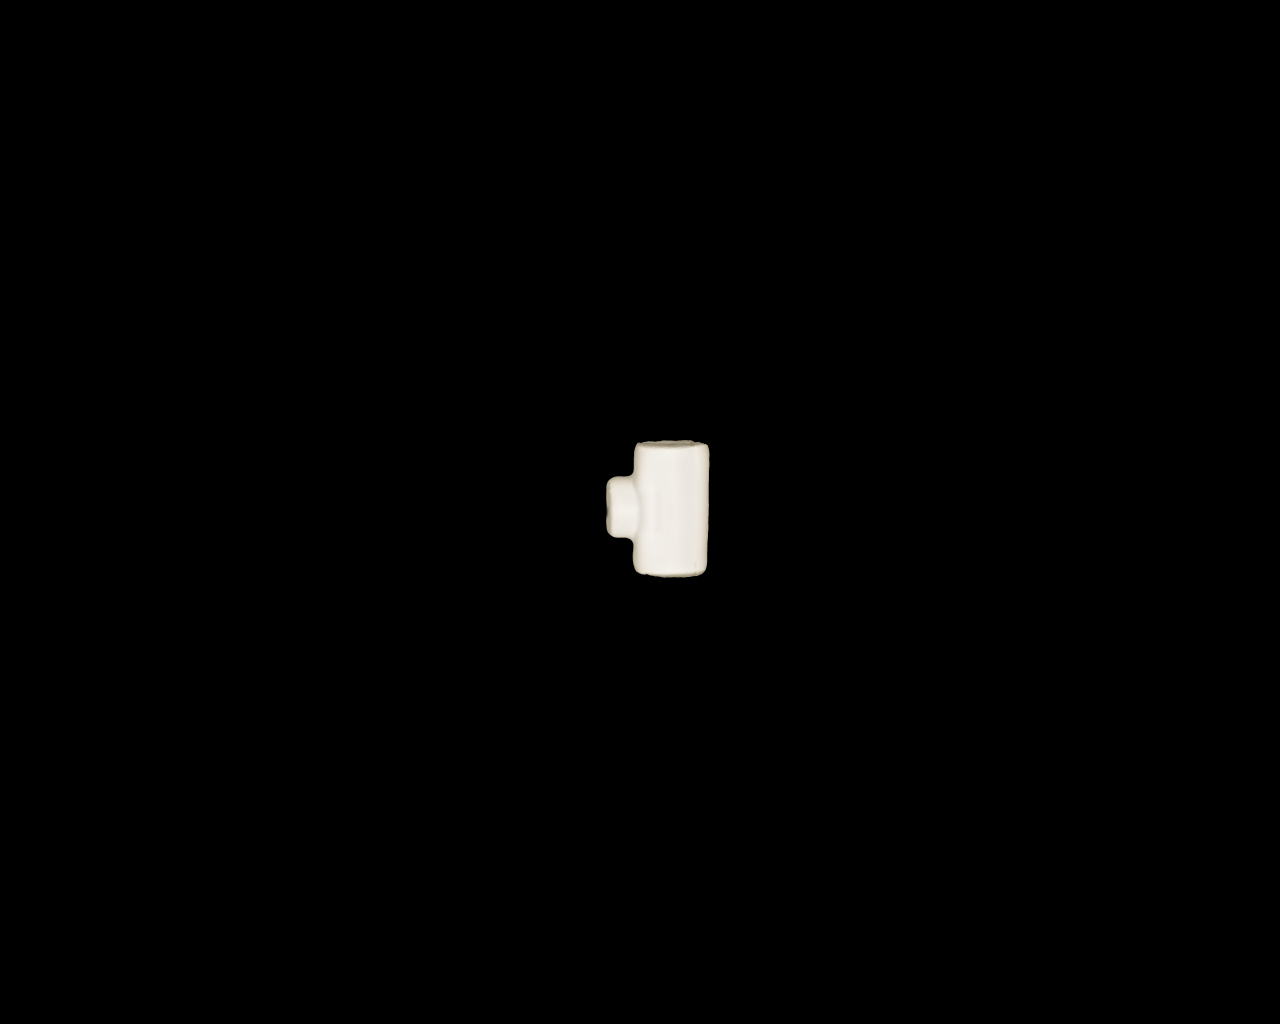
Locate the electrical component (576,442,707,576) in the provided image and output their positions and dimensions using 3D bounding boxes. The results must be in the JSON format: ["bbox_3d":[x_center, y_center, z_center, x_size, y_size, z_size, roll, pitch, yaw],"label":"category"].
[{"bbox_3d":[0.001,-0.003,0.650,0.079,0.077,0.043,0,8,0],"label":"electrical component"}]
